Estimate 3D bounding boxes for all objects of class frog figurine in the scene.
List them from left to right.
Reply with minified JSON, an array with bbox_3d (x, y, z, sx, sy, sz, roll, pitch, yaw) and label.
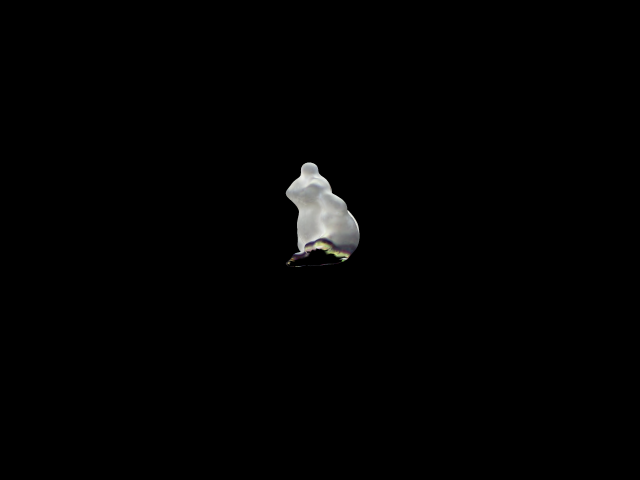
[{"bbox_3d":[0.003,-0.043,0.850,0.123,0.162,0.135,4,-22,-9],"label":"frog figurine"}]
